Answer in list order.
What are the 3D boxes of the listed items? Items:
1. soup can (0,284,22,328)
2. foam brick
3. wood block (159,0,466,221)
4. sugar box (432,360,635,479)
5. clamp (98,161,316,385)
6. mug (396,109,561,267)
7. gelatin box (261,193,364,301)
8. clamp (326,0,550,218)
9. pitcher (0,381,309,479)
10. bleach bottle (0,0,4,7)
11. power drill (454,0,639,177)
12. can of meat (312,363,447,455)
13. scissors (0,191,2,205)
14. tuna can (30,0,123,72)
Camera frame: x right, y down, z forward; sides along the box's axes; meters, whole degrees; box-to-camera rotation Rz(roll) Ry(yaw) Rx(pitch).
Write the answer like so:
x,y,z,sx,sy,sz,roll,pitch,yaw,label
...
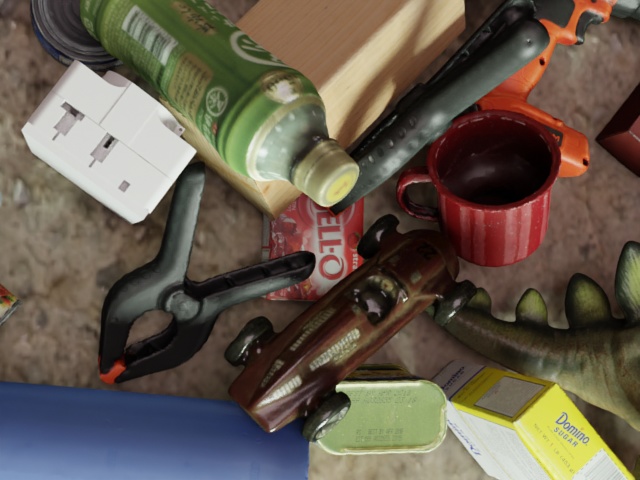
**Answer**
x,y,z,sx,sy,sz,roll,pitch,yaw,label
-0.262,0.034,0.715,0.102,0.068,0.068,42,80,-9,soup can
0.272,-0.095,0.852,0.051,0.053,0.078,41,81,-9,foam brick
0.000,-0.127,0.755,0.091,0.090,0.206,39,79,23,wood block
0.141,0.136,0.752,0.048,0.176,0.093,-40,99,-9,sugar box
-0.087,0.039,0.751,0.120,0.039,0.172,32,107,-18,clamp
0.114,-0.033,0.777,0.117,0.081,0.093,-3,54,7,mug
-0.005,0.001,0.795,0.073,0.030,0.089,2,89,-14,gelatin box
0.079,-0.095,0.749,0.036,0.164,0.210,46,116,-7,clamp
-0.133,0.170,0.708,0.242,0.149,0.145,9,97,-10,pitcher
-0.263,-0.185,0.723,0.102,0.068,0.251,30,80,-15,bleach bottle
0.196,-0.148,0.835,0.184,0.057,0.187,20,81,-8,power drill
0.033,0.122,0.774,0.102,0.084,0.057,0,89,-14,can of meat
-0.285,-0.004,0.666,0.096,0.016,0.201,47,67,-16,scissors
-0.163,-0.165,0.760,0.086,0.034,0.086,0,89,-13,tuna can
